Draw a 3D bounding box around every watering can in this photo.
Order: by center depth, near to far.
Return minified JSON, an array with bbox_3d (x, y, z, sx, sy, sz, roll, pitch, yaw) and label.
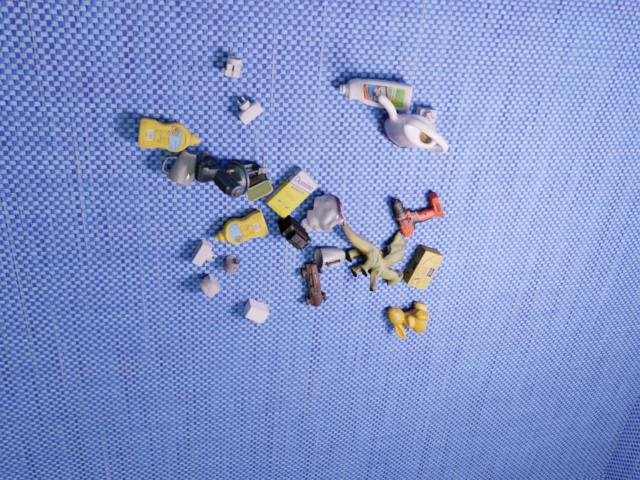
[{"bbox_3d":[0.287,-0.396,1.764,0.345,0.226,0.104,30,87,-25],"label":"watering can"}]

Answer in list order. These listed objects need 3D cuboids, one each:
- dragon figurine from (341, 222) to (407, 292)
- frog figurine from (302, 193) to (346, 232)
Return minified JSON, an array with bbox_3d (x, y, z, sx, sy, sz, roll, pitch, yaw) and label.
[{"bbox_3d":[0.235,0.047,2.054,0.245,0.123,0.402,-32,123,-18],"label":"dragon figurine"},{"bbox_3d":[0.006,-0.095,1.895,0.159,0.122,0.138,-14,86,2],"label":"frog figurine"}]
